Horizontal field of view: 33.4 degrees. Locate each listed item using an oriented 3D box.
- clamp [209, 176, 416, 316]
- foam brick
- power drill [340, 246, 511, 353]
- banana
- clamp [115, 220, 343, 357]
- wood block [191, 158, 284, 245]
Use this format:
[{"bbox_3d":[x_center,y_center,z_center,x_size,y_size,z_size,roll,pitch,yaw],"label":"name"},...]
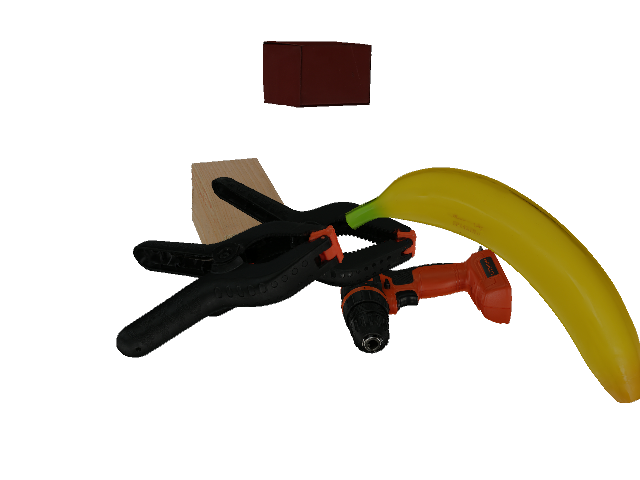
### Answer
[{"bbox_3d":[-0.016,0.011,1.016,0.210,0.164,0.036,5,-38,6],"label":"clamp"},{"bbox_3d":[-0.003,-0.139,0.889,0.078,0.051,0.053,-8,16,-38],"label":"foam brick"},{"bbox_3d":[0.116,0.064,1.202,0.187,0.057,0.184,-3,28,-3],"label":"power drill"},{"bbox_3d":[0.113,0.012,0.613,0.198,0.070,0.037,34,21,11],"label":"banana"},{"bbox_3d":[-0.070,0.031,0.772,0.172,0.120,0.039,-12,-48,18],"label":"clamp"},{"bbox_3d":[-0.098,-0.019,1.328,0.090,0.090,0.206,-6,29,-16],"label":"wood block"}]
